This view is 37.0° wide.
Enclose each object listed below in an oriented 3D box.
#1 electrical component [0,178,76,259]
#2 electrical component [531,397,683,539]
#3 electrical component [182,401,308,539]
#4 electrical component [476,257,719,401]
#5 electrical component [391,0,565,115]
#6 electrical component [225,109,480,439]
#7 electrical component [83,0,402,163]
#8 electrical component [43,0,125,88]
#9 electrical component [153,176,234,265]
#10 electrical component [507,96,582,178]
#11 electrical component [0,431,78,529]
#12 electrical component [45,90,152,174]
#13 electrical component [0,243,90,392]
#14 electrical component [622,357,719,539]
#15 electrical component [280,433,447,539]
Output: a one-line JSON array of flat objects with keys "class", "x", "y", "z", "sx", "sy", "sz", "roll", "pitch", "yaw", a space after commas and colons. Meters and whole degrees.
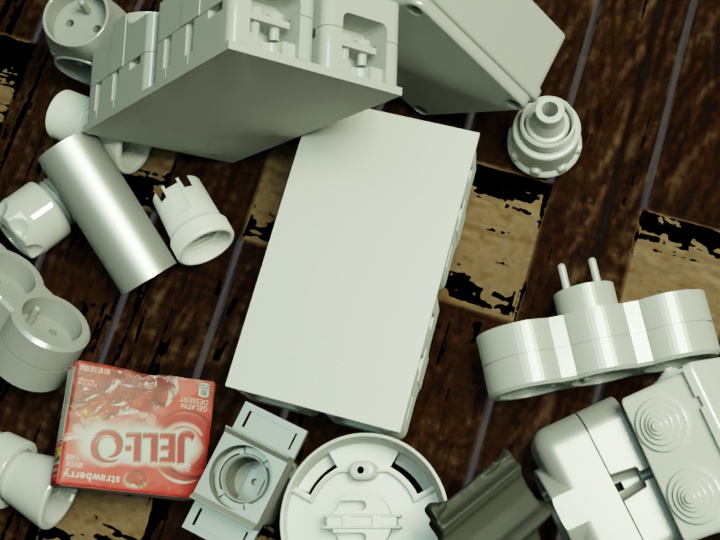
[{"class": "electrical component", "x": -0.205, "y": -0.040, "z": 0.707, "sx": 0.043, "sy": 0.043, "sz": 0.062, "roll": 43, "pitch": 66, "yaw": 14}, {"class": "electrical component", "x": 0.139, "y": 0.129, "z": 0.619, "sx": 0.059, "sy": 0.053, "sz": 0.095, "roll": -25, "pitch": 74, "yaw": -1}, {"class": "electrical component", "x": -0.065, "y": 0.124, "z": 0.637, "sx": 0.042, "sy": 0.063, "sz": 0.081, "roll": 25, "pitch": 79, "yaw": 11}, {"class": "electrical component", "x": 0.138, "y": 0.029, "z": 0.646, "sx": 0.138, "sy": 0.052, "sz": 0.073, "roll": -11, "pitch": 74, "yaw": 3}, {"class": "electrical component", "x": 0.048, "y": -0.148, "z": 0.654, "sx": 0.109, "sy": 0.109, "sz": 0.056, "roll": 8, "pitch": 67, "yaw": 55}, {"class": "electrical component", "x": 0.000, "y": 0.000, "z": 0.665, "sx": 0.105, "sy": 0.060, "sz": 0.186, "roll": 14, "pitch": 77, "yaw": 9}, {"class": "electrical component", "x": -0.073, "y": -0.118, "z": 0.624, "sx": 0.105, "sy": 0.186, "sz": 0.060, "roll": 9, "pitch": 78, "yaw": -35}, {"class": "electrical component", "x": -0.159, "y": -0.146, "z": 0.711, "sx": 0.079, "sy": 0.077, "sz": 0.044, "roll": 13, "pitch": 77, "yaw": 9}, {"class": "electrical component", "x": -0.109, "y": -0.033, "z": 0.697, "sx": 0.040, "sy": 0.040, "sz": 0.046, "roll": -30, "pitch": 68, "yaw": -2}, {"class": "electrical component", "x": 0.117, "y": -0.088, "z": 0.674, "sx": 0.048, "sy": 0.062, "sz": 0.048, "roll": -2, "pitch": 75, "yaw": 6}, {"class": "electrical component", "x": -0.207, "y": 0.128, "z": 0.660, "sx": 0.055, "sy": 0.045, "sz": 0.045, "roll": 21, "pitch": 78, "yaw": 12}, {"class": "electrical component", "x": -0.176, "y": -0.095, "z": 0.719, "sx": 0.065, "sy": 0.044, "sz": 0.044, "roll": 21, "pitch": 78, "yaw": 16}, {"class": "electrical component", "x": -0.241, "y": 0.029, "z": 0.688, "sx": 0.138, "sy": 0.052, "sz": 0.073, "roll": 42, "pitch": 117, "yaw": 10}, {"class": "electrical component", "x": 0.198, "y": 0.098, "z": 0.600, "sx": 0.048, "sy": 0.100, "sz": 0.099, "roll": -32, "pitch": 71, "yaw": 32}, {"class": "electrical component", "x": 0.003, "y": 0.146, "z": 0.623, "sx": 0.099, "sy": 0.064, "sz": 0.099, "roll": -2, "pitch": 75, "yaw": 6}]
